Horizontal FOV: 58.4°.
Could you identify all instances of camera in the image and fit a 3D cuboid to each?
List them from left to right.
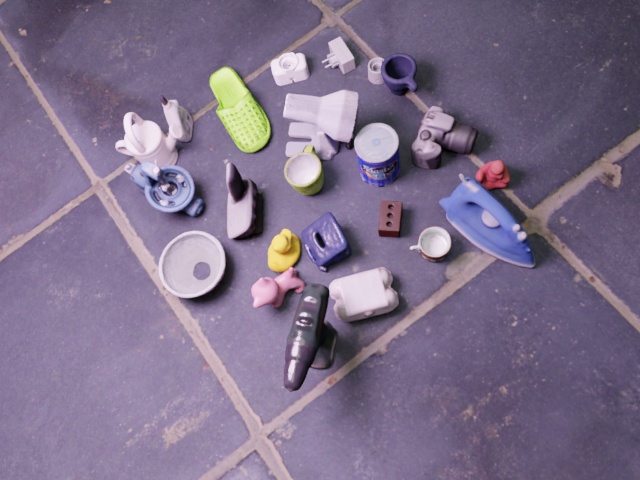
[{"bbox_3d":[0.305,-0.248,1.393,0.136,0.101,0.143,20,75,15],"label":"camera"}]

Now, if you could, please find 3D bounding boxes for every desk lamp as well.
[{"bbox_3d":[0.000,-0.281,1.392,0.203,0.214,0.118,4,72,10],"label":"desk lamp"}]

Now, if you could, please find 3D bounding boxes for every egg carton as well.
[{"bbox_3d":[0.100,0.127,1.313,0.150,0.069,0.107,-16,69,3],"label":"egg carton"}]

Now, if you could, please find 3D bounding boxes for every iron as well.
[{"bbox_3d":[0.394,-0.047,1.288,0.119,0.141,0.257,-43,70,-7],"label":"iron"}]

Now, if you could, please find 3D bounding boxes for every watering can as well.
[{"bbox_3d":[-0.438,-0.258,1.462,0.173,0.194,0.101,-30,69,-2],"label":"watering can"}]

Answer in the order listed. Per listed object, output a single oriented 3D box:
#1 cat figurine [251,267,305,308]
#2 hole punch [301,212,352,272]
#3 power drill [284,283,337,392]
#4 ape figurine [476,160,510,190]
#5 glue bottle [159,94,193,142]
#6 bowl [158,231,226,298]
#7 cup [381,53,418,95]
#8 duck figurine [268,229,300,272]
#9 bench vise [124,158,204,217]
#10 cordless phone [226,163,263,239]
[{"bbox_3d":[-0.105,0.107,1.326,0.128,0.118,0.067,-37,69,-4],"label":"cat figurine"},{"bbox_3d":[0.012,0.005,1.357,0.101,0.091,0.108,-28,69,-1],"label":"hole punch"},{"bbox_3d":[-0.019,0.216,1.226,0.075,0.209,0.230,7,72,12],"label":"power drill"},{"bbox_3d":[0.412,-0.159,1.351,0.077,0.092,0.076,30,78,17],"label":"ape figurine"},{"bbox_3d":[-0.378,-0.327,1.488,0.037,0.173,0.078,-1,71,9],"label":"glue bottle"},{"bbox_3d":[-0.300,0.067,1.393,0.167,0.075,0.167,-3,71,8],"label":"bowl"},{"bbox_3d":[0.211,-0.407,1.466,0.092,0.095,0.117,-36,70,-4],"label":"cup"},{"bbox_3d":[-0.092,0.022,1.370,0.077,0.086,0.105,21,76,15],"label":"duck figurine"},{"bbox_3d":[-0.408,-0.138,1.402,0.207,0.220,0.121,9,73,12],"label":"bench vise"},{"bbox_3d":[-0.201,-0.092,1.373,0.094,0.185,0.147,-8,70,7],"label":"cordless phone"}]
